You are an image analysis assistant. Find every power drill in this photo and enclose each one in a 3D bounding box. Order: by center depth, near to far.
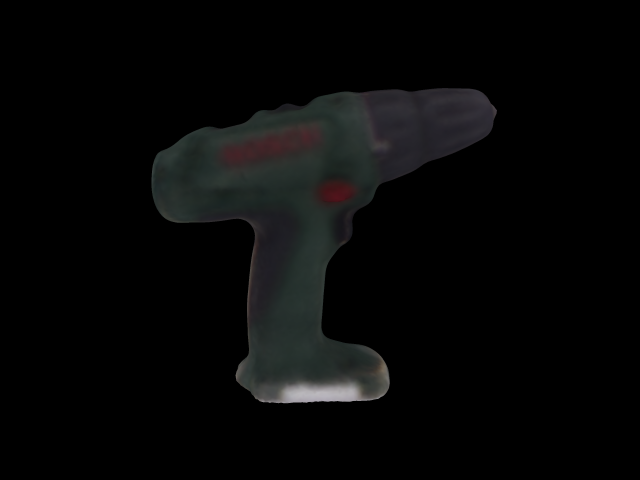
[{"bbox_3d":[0.004,0.001,0.400,0.229,0.208,0.075,-1,11,-2],"label":"power drill"}]
